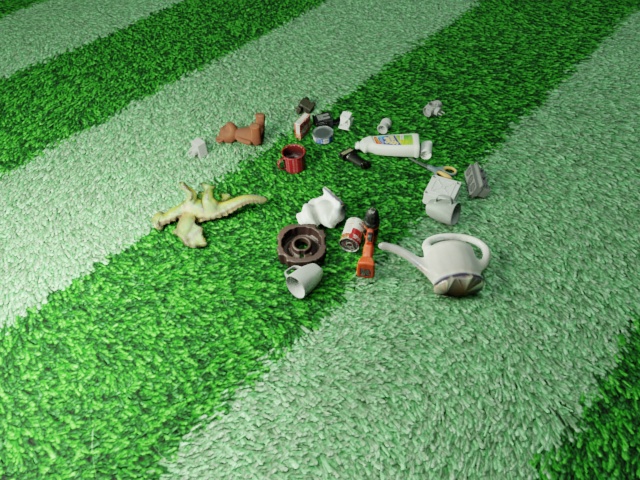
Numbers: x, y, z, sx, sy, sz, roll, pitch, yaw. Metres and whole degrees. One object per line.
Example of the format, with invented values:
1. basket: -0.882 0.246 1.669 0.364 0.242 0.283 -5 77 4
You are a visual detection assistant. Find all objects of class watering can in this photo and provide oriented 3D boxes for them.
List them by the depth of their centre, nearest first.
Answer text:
1. watering can: 0.367 0.074 1.600 0.348 0.101 0.230 -4 49 -1

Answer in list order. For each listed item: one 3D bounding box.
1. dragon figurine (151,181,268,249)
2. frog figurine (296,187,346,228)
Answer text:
1. dragon figurine: -0.406 -0.077 1.812 0.410 0.120 0.247 7 66 12
2. frog figurine: 0.005 -0.090 1.785 0.159 0.121 0.139 -44 68 0
